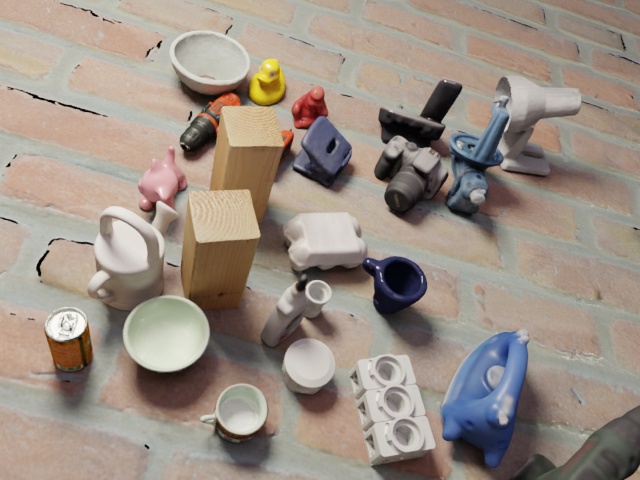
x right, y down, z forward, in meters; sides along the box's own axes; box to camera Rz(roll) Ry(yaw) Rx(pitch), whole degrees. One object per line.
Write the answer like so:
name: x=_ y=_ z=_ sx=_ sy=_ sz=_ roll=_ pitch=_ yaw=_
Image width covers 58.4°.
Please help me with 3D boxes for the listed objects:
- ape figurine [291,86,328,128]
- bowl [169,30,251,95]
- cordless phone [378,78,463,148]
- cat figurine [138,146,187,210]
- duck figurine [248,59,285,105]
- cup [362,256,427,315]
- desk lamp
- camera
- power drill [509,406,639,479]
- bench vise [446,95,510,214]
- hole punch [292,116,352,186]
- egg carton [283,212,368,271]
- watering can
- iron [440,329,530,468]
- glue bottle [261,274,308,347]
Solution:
ape figurine: x=-0.016 y=-0.287 z=1.217 sx=0.078 sy=0.092 sz=0.076 roll=25 pitch=52 yaw=0
bowl: x=-0.234 y=-0.360 z=1.208 sx=0.168 sy=0.074 sz=0.167 roll=9 pitch=54 yaw=-12
cordless phone: x=0.214 y=-0.289 z=1.236 sx=0.148 sy=0.185 sz=0.094 roll=12 pitch=53 yaw=-9
cat figurine: x=-0.272 y=-0.105 z=0.989 sx=0.067 sy=0.117 sz=0.128 roll=16 pitch=53 yaw=-7
duck figurine: x=-0.109 y=-0.353 z=1.237 sx=0.077 sy=0.086 sz=0.105 roll=30 pitch=52 yaw=4
cup: x=0.116 y=0.083 z=0.998 sx=0.117 sy=0.095 sz=0.092 roll=29 pitch=52 yaw=3
desk lamp: x=0.465 y=-0.261 z=1.281 sx=0.203 sy=0.213 sz=0.118 roll=6 pitch=54 yaw=-14
camera: x=0.176 y=-0.133 z=1.166 sx=0.143 sy=0.100 sz=0.137 roll=35 pitch=53 yaw=8
power drill: x=0.374 y=0.335 z=0.833 sx=0.230 sy=0.208 sz=0.075 roll=-28 pitch=68 yaw=-32
bench vise: x=0.340 y=-0.170 z=1.171 sx=0.122 sy=0.219 sz=0.207 roll=-1 pitch=56 yaw=-19
hole punch: x=0.012 y=-0.181 z=1.152 sx=0.101 sy=0.091 sz=0.109 roll=28 pitch=52 yaw=3
egg carton: x=0.010 y=0.004 z=1.035 sx=0.150 sy=0.069 sz=0.107 roll=-3 pitch=57 yaw=-20
watering can: x=-0.280 y=0.012 z=0.855 sx=0.101 sy=0.194 sz=0.173 roll=14 pitch=53 yaw=-8
iron: x=0.293 y=0.223 z=0.928 sx=0.118 sy=0.141 sz=0.259 roll=30 pitch=52 yaw=4
glue bottle: x=-0.045 y=0.102 z=0.882 sx=0.037 sy=0.173 sz=0.078 roll=39 pitch=54 yaw=12
